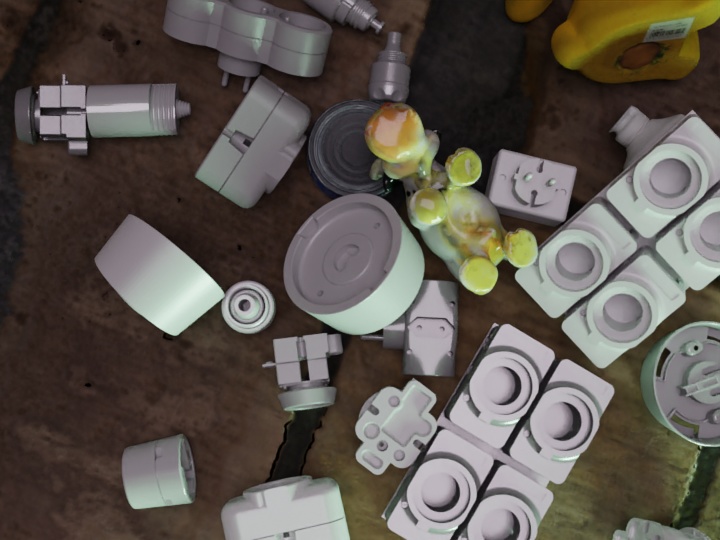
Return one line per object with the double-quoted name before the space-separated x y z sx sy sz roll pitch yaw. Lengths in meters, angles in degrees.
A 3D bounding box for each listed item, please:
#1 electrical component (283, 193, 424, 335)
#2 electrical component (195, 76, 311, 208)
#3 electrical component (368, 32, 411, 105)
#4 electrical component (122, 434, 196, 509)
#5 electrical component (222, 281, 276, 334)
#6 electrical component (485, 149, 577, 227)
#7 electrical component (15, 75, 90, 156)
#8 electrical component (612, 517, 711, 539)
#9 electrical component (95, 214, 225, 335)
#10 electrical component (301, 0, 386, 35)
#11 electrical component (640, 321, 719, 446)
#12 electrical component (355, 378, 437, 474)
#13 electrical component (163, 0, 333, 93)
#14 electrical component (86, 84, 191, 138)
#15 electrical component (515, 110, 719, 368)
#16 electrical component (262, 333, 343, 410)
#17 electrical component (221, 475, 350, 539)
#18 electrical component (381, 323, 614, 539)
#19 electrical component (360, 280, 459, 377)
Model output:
"electrical component" 0.000 0.000 0.861 0.108 0.060 0.108 -17 54 25
"electrical component" -0.083 -0.101 0.874 0.059 0.053 0.095 33 103 -9
"electrical component" 0.026 -0.169 0.904 0.035 0.035 0.061 7 83 -1
"electrical component" -0.161 0.163 0.863 0.047 0.055 0.055 -10 86 1
"electrical component" -0.091 0.030 0.871 0.043 0.062 0.043 0 86 -1
"electrical component" 0.141 -0.069 0.877 0.066 0.076 0.047 14 85 0
"electrical component" -0.254 -0.127 0.889 0.055 0.048 0.066 -1 86 -9
"electrical component" 0.247 0.232 0.859 0.057 0.078 0.058 15 84 -21
"electrical component" -0.159 0.003 0.854 0.099 0.099 0.064 45 92 2
"electrical component" -0.013 -0.225 0.904 0.078 0.040 0.040 36 85 2
"electrical component" 0.278 0.091 0.873 0.099 0.064 0.099 0 85 -1
"electrical component" 0.028 0.125 0.868 0.058 0.057 0.078 37 85 2
"electrical component" -0.097 -0.184 0.894 0.138 0.052 0.073 18 116 3
"electrical component" -0.181 -0.132 0.891 0.081 0.043 0.043 -2 85 -2
"electrical component" 0.227 -0.022 0.849 0.186 0.060 0.105 -44 87 19
"electrical component" -0.045 0.084 0.877 0.066 0.048 0.055 -7 78 -2
"electrical component" -0.060 0.200 0.862 0.095 0.053 0.059 -12 86 -2
"electrical component" 0.111 0.148 0.867 0.105 0.060 0.186 31 85 1
"electrical component" 0.040 0.047 0.882 0.079 0.043 0.077 3 84 2
